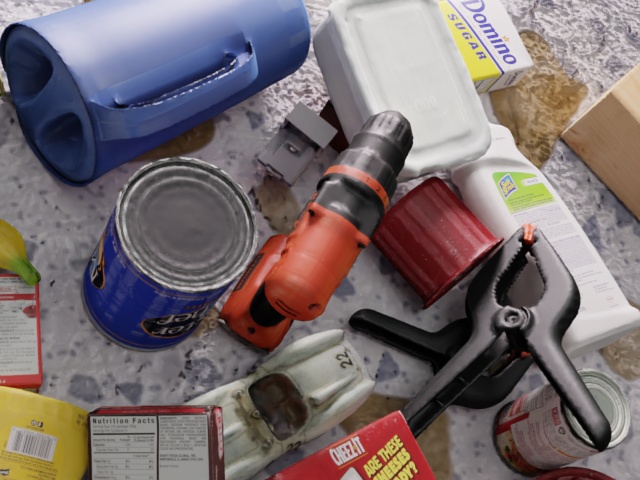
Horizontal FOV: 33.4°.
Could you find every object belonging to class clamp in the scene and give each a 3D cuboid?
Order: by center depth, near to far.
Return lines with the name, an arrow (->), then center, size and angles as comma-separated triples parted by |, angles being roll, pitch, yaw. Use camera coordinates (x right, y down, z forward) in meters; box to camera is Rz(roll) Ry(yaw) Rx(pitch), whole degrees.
clamp -> 0.149, 0.078, 0.865 | 0.165, 0.036, 0.210 | -6, 50, 20
clamp -> 0.109, 0.118, 0.902 | 0.171, 0.039, 0.120 | 2, 76, -19

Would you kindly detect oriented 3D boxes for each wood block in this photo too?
wood block -> 0.353, -0.070, 1.052 | 0.206, 0.091, 0.090 | 47, 58, 3

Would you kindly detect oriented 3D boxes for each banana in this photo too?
banana -> -0.302, -0.002, 0.776 | 0.197, 0.037, 0.070 | 4, 23, -13

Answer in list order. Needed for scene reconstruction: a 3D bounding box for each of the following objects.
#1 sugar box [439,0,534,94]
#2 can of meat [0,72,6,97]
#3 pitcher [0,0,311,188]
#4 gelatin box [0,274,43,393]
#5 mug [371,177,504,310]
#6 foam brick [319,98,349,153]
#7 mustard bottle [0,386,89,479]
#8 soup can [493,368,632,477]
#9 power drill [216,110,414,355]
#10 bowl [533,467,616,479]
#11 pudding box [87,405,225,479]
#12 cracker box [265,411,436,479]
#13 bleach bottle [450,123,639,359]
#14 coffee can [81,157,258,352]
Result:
sugar box -> 0.114, -0.181, 1.030 | 0.176, 0.048, 0.093 | -18, 75, -27
can of meat -> -0.300, -0.155, 0.837 | 0.084, 0.057, 0.102 | -13, 72, -12
pitcher -> -0.119, -0.145, 0.867 | 0.242, 0.145, 0.149 | -30, 78, -33
gelatin box -> -0.244, 0.069, 0.785 | 0.073, 0.030, 0.089 | 0, 68, -21
mug -> 0.102, -0.002, 0.930 | 0.081, 0.093, 0.117 | 49, 28, 9
foam brick -> 0.040, -0.105, 0.963 | 0.078, 0.051, 0.053 | 38, 60, -3
mustard bottle -> -0.216, 0.201, 0.720 | 0.096, 0.058, 0.191 | 22, 61, -26
soup can -> 0.199, 0.152, 0.883 | 0.068, 0.102, 0.068 | 10, 63, -21
power drill -> -0.005, 0.001, 0.819 | 0.057, 0.188, 0.184 | 34, 61, -3
bowl -> 0.203, 0.269, 0.862 | 0.162, 0.055, 0.162 | 8, 65, -19
pudding box -> -0.114, 0.172, 0.745 | 0.090, 0.039, 0.113 | -2, 88, 9
cracker box -> 0.044, 0.250, 0.764 | 0.163, 0.072, 0.214 | -13, 71, -55
bleach bottle -> 0.192, -0.014, 0.980 | 0.102, 0.068, 0.251 | -12, 69, -34
coffee can -> -0.115, 0.015, 0.795 | 0.102, 0.140, 0.103 | 9, 65, -19
